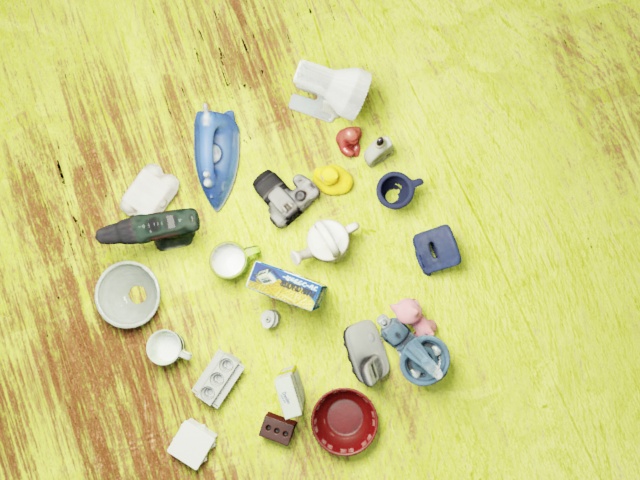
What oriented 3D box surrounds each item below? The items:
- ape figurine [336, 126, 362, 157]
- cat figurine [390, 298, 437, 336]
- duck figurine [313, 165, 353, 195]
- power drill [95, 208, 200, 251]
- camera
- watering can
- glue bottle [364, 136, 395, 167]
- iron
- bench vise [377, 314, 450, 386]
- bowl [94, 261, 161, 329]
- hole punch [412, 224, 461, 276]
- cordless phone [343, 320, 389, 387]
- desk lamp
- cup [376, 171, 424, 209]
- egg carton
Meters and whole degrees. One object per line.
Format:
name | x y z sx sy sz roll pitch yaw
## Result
ape figurine | 0.075 -0.253 1.427 0.076 0.092 0.078 41 89 6
cat figurine | 0.226 0.186 1.370 0.067 0.118 0.128 -44 84 0
duck figurine | 0.031 -0.155 1.425 0.104 0.086 0.077 17 87 5
power drill | -0.391 -0.021 1.380 0.229 0.208 0.076 -14 85 3
camera | -0.092 -0.120 1.423 0.143 0.101 0.137 -42 84 0
watering can | 0.014 0.007 1.359 0.101 0.194 0.173 39 89 6
glue bottle | 0.144 -0.222 1.380 0.078 0.173 0.037 -30 84 1
iron | -0.268 -0.206 1.420 0.118 0.141 0.258 -2 85 4
bench vise | 0.209 0.263 1.314 0.207 0.220 0.121 25 87 5
bowl | -0.472 0.137 1.440 0.167 0.075 0.167 0 85 4
hole punch | 0.282 0.026 1.393 0.101 0.091 0.109 -19 84 2
cordless phone | 0.107 0.267 1.338 0.094 0.185 0.147 -22 84 2
desk lamp | 0.019 -0.357 1.378 0.203 0.213 0.118 18 87 5
cup | 0.195 -0.121 1.408 0.117 0.095 0.092 -20 84 2
egg carton | -0.432 -0.115 1.460 0.107 0.069 0.150 34 88 6
